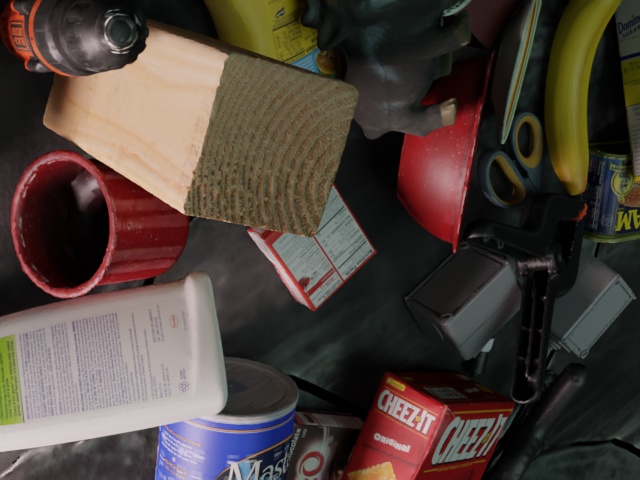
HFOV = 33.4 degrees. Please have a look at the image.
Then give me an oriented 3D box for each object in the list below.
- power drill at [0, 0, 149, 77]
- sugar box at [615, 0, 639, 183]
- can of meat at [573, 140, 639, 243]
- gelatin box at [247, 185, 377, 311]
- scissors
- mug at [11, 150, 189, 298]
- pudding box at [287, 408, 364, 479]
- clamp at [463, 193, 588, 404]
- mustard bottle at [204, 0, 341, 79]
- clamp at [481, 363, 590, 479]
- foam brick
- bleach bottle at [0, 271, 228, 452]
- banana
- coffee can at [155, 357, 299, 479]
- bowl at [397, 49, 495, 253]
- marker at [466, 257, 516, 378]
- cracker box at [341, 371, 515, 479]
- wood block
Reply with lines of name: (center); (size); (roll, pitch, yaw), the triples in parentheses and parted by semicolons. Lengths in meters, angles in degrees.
power drill: (-0.152, -0.182, 0.583); (0.057, 0.185, 0.188); (-17, 108, -27)
sugar box: (0.319, -0.143, 0.965); (0.093, 0.048, 0.176); (-7, 92, -33)
can of meat: (0.285, -0.048, 1.010); (0.101, 0.058, 0.084); (-7, 109, -34)
gelatin box: (-0.005, 0.001, 0.844); (0.073, 0.030, 0.089); (-44, 127, -14)
scissors: (0.203, -0.046, 0.978); (0.201, 0.016, 0.096); (30, 80, -48)
mug: (-0.148, -0.006, 0.704); (0.117, 0.093, 0.081); (-35, 165, 30)
pudding box: (-0.013, 0.201, 0.912); (0.089, 0.039, 0.113); (12, 101, -37)
clamp: (0.182, 0.012, 0.905); (0.209, 0.036, 0.164); (-52, 128, -45)
mustard bottle: (-0.029, -0.131, 0.755); (0.096, 0.058, 0.191); (-37, 127, -38)
clamp: (0.196, 0.184, 1.004); (0.171, 0.039, 0.120); (-55, 168, -18)
foam brick: (0.123, -0.198, 0.839); (0.051, 0.053, 0.078); (37, 85, -38)
bleach bottle: (-0.192, 0.085, 0.704); (0.250, 0.068, 0.102); (-6, 75, -15)
banana: (0.224, -0.140, 0.923); (0.037, 0.070, 0.198); (-1, 115, -23)
coffee can: (-0.075, 0.174, 0.817); (0.102, 0.103, 0.140); (-4, 111, -34)
bowl: (0.096, -0.073, 0.837); (0.055, 0.162, 0.162); (11, 106, 8)
marker: (0.159, 0.072, 0.993); (0.020, 0.020, 0.121); (5, 106, -36)
cracker box: (0.078, 0.225, 0.933); (0.164, 0.072, 0.214); (12, 102, -60)
wood block: (-0.080, -0.079, 0.646); (0.090, 0.206, 0.090); (9, 102, -37)
